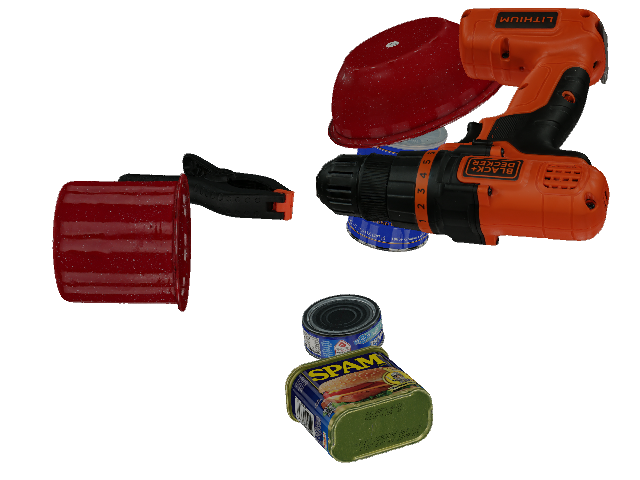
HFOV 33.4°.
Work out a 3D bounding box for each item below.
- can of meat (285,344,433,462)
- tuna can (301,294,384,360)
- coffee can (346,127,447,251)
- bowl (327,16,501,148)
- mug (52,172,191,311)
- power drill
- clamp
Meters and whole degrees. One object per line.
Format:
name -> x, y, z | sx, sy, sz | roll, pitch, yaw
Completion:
can of meat -> 0.033, 0.139, 0.904 | 0.102, 0.057, 0.084 | -12, 24, -23
tuna can -> 0.023, 0.091, 1.126 | 0.086, 0.034, 0.086 | -6, 27, 3
coffee can -> 0.090, -0.072, 1.278 | 0.102, 0.140, 0.103 | 6, 28, -3
bowl -> 0.071, -0.140, 0.884 | 0.162, 0.055, 0.162 | -21, 25, 10
mug -> -0.131, -0.003, 0.726 | 0.081, 0.093, 0.117 | 0, 18, -2
power drill -> 0.106, -0.077, 0.702 | 0.185, 0.187, 0.057 | 7, -39, 22
clamp -> -0.108, -0.048, 1.032 | 0.172, 0.039, 0.120 | 15, 29, 36
